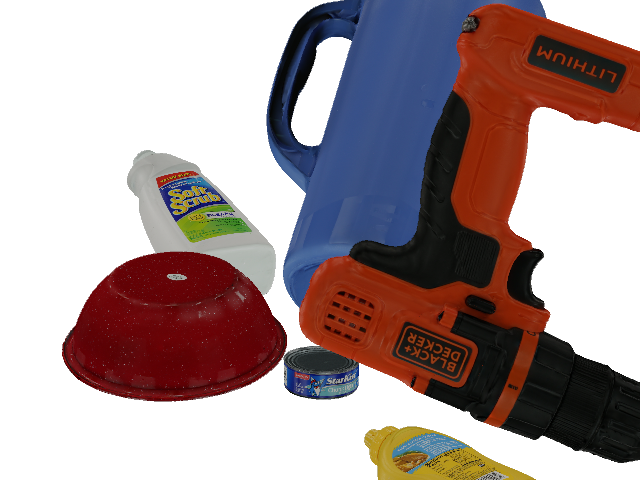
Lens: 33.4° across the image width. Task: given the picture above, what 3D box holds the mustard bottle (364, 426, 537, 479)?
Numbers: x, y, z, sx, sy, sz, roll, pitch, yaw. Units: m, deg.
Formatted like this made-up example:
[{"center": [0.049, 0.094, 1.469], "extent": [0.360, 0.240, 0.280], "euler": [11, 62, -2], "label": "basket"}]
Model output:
[{"center": [0.109, 0.217, 0.980], "extent": [0.096, 0.058, 0.192], "euler": [-16, 25, -36], "label": "mustard bottle"}]

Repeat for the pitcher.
[{"center": [0.050, -0.060, 0.685], "extent": [0.149, 0.242, 0.145], "euler": [-17, -47, 45], "label": "pitcher"}]

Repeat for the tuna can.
[{"center": [0.001, 0.148, 1.197], "extent": [0.086, 0.034, 0.086], "euler": [1, 14, 0], "label": "tuna can"}]

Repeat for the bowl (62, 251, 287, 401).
[{"center": [-0.104, 0.050, 0.762], "extent": [0.162, 0.055, 0.162], "euler": [1, 23, -1], "label": "bowl"}]

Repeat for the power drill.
[{"center": [0.102, -0.003, 0.503], "extent": [0.184, 0.188, 0.057], "euler": [22, 7, 3], "label": "power drill"}]

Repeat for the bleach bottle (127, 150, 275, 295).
[{"center": [-0.141, -0.025, 1.076], "extent": [0.102, 0.068, 0.251], "euler": [-9, 34, -28], "label": "bleach bottle"}]
